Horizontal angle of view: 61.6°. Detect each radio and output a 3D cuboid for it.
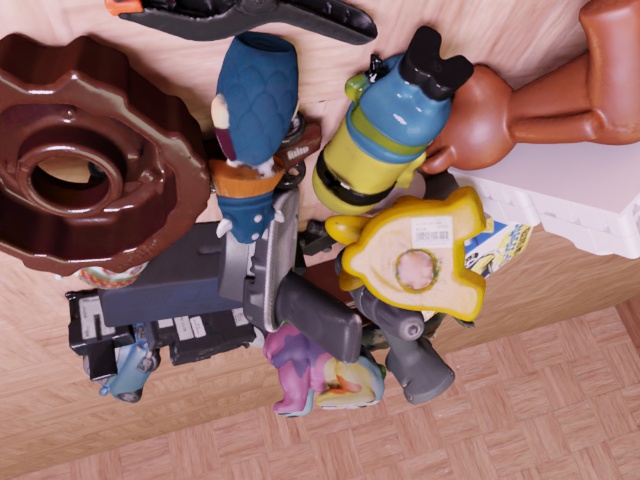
[{"bbox_3d":[-0.144,0.039,0.640,0.229,0.073,0.131,-5,157,-26],"label":"radio"}]

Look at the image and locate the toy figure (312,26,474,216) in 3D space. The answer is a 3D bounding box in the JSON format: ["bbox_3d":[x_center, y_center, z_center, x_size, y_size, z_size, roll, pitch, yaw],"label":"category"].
[{"bbox_3d":[0.049,-0.089,0.452,0.089,0.082,0.180,-24,167,-28],"label":"toy figure"}]

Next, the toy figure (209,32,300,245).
[{"bbox_3d":[-0.049,-0.068,0.393,0.064,0.058,0.154,5,124,-12],"label":"toy figure"}]

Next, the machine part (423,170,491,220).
[{"bbox_3d":[0.179,-0.056,0.647,0.243,0.079,0.079,-26,157,25],"label":"machine part"}]

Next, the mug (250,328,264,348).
[{"bbox_3d":[-0.120,0.133,0.871,0.107,0.080,0.110,12,169,-40],"label":"mug"}]

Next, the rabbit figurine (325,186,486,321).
[{"bbox_3d":[0.091,0.011,0.557,0.162,0.121,0.173,-11,-168,17],"label":"rabbit figurine"}]

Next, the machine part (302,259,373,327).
[{"bbox_3d":[0.036,0.101,0.918,0.201,0.087,0.201,-16,158,-2],"label":"machine part"}]

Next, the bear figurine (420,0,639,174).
[{"bbox_3d":[0.174,-0.128,0.451,0.196,0.131,0.120,2,-147,40],"label":"bear figurine"}]

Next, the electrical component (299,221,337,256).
[{"bbox_3d":[-0.001,-0.002,0.716,0.063,0.021,0.094,-29,156,26],"label":"electrical component"}]

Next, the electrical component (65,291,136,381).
[{"bbox_3d":[-0.269,0.116,0.668,0.075,0.119,0.047,-15,159,-15],"label":"electrical component"}]

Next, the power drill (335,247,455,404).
[{"bbox_3d":[0.095,0.111,0.672,0.086,0.232,0.207,-36,120,0],"label":"power drill"}]

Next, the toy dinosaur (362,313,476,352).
[{"bbox_3d":[0.139,0.159,1.058,0.405,0.131,0.192,-16,165,-10],"label":"toy dinosaur"}]

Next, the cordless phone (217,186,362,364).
[{"bbox_3d":[-0.020,0.028,0.511,0.089,0.146,0.184,-3,-164,-34],"label":"cordless phone"}]

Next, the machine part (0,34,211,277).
[{"bbox_3d":[-0.165,-0.049,0.361,0.179,0.056,0.179,-7,139,-7],"label":"machine part"}]

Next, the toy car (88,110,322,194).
[{"bbox_3d":[-0.094,-0.059,0.462,0.202,0.053,0.089,-13,155,-8],"label":"toy car"}]

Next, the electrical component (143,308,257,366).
[{"bbox_3d":[-0.165,0.099,0.713,0.134,0.115,0.058,-6,152,-27],"label":"electrical component"}]

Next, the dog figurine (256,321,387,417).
[{"bbox_3d":[-0.014,0.129,0.755,0.192,0.219,0.108,-11,161,7],"label":"dog figurine"}]

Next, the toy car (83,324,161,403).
[{"bbox_3d":[-0.304,0.174,0.815,0.103,0.109,0.161,15,137,-25],"label":"toy car"}]
